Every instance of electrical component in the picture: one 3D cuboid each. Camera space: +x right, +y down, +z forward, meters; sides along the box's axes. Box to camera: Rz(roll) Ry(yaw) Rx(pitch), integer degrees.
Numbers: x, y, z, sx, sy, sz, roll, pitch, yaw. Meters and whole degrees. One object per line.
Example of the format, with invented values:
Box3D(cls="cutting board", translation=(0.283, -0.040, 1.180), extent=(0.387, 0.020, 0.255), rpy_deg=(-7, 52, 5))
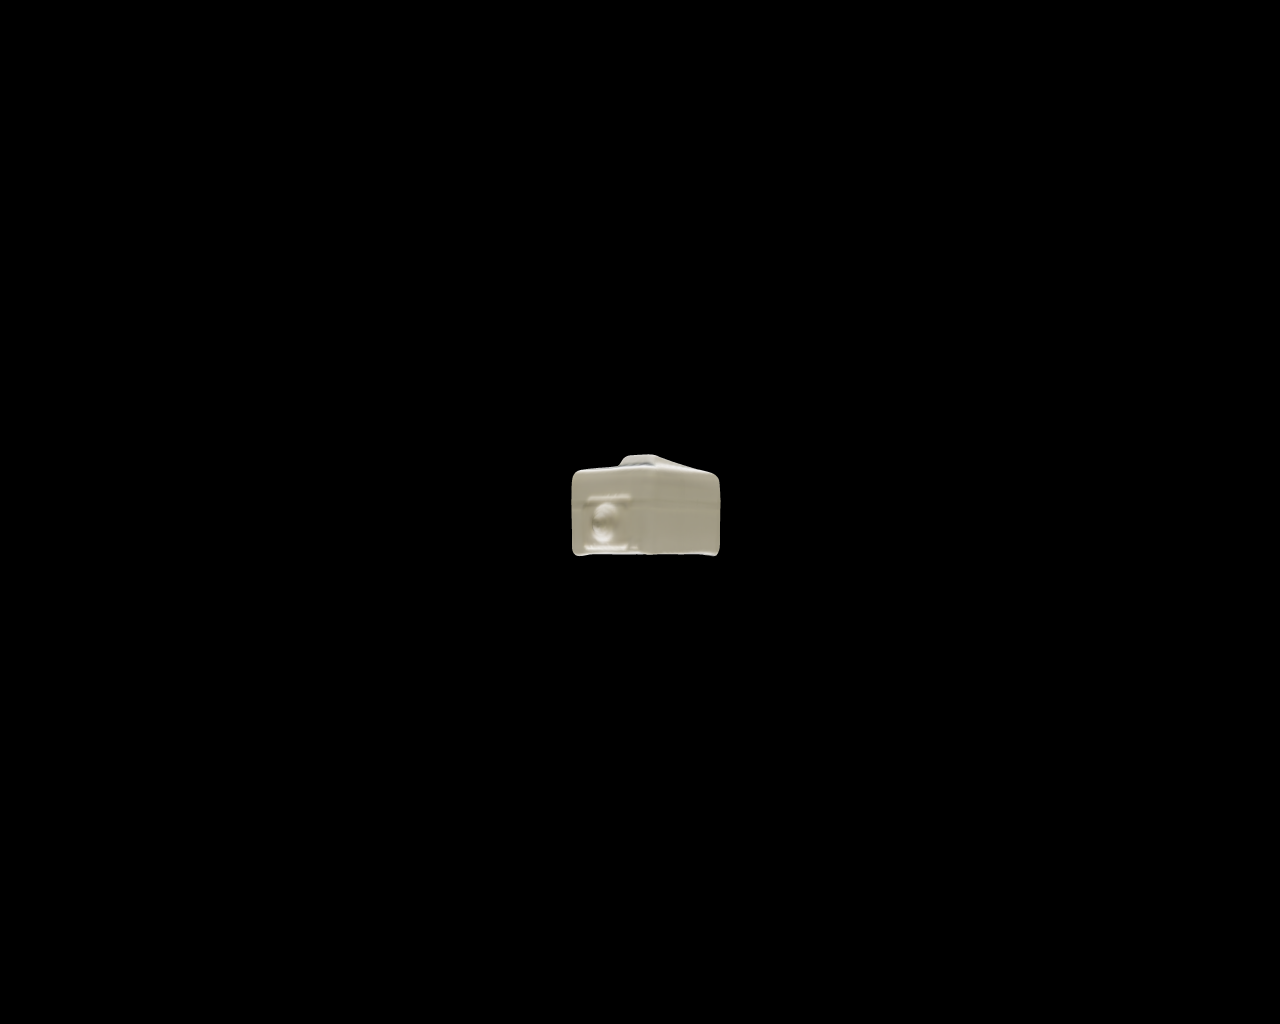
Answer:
Box3D(cls="electrical component", translation=(0.001, -0.003, 0.650), extent=(0.062, 0.061, 0.096), rpy_deg=(-2, -3, 36))
